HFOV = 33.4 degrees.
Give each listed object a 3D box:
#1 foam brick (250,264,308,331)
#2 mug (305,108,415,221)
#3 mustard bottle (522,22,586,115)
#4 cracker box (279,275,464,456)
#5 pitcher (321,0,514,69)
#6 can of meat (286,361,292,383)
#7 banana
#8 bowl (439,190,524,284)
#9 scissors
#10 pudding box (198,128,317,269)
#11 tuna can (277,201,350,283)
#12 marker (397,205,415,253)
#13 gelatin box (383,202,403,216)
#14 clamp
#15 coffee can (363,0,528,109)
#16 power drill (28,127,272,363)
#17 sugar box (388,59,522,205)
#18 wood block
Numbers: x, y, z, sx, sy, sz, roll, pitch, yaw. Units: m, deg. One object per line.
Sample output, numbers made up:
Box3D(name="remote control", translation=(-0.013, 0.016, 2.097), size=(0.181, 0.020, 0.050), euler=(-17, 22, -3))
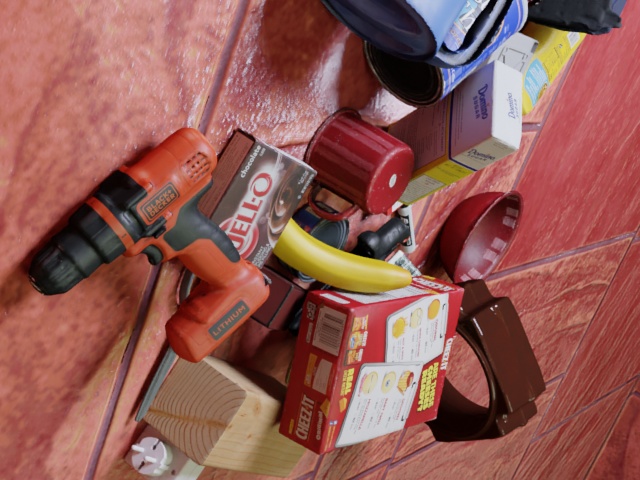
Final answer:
Box3D(name="foam brick", translation=(-0.052, 0.059, 1.107), size=(0.051, 0.053, 0.078), euler=(-59, 167, 0))
Box3D(name="mug", translation=(0.036, -0.069, 1.103), size=(0.117, 0.082, 0.093), euler=(-51, 151, -13))
Box3D(name="mustard bottle", translation=(0.263, -0.215, 1.337), size=(0.191, 0.058, 0.096), euler=(-55, 151, -5))
Box3D(name="cracker box", translation=(0.059, 0.130, 1.172), size=(0.213, 0.072, 0.164), euler=(-6, 111, -50))
Box3D(name="pitcher", translation=(0.117, -0.284, 0.958), size=(0.242, 0.145, 0.149), euler=(-55, 156, -10))
Box3D(name="can of meat", translation=(0.023, 0.168, 1.322), size=(0.101, 0.084, 0.057), euler=(-18, 133, -51))
Box3D(name="banana", translation=(0.002, 0.010, 1.088), size=(0.070, 0.197, 0.037), euler=(-40, -153, 32))
Box3D(name="bowl", translation=(0.213, -0.008, 1.474), size=(0.161, 0.055, 0.162), euler=(-38, 147, -32))
Box3D(name="scissors", translation=(-0.127, 0.090, 1.077), size=(0.096, 0.016, 0.202), euler=(-13, 130, -53))
Box3D(name="pudding box", translation=(-0.067, -0.037, 1.001), size=(0.089, 0.039, 0.113), euler=(24, 96, -48))
Box3D(name="tuna can", translation=(-0.008, 0.001, 1.157), size=(0.086, 0.034, 0.086), euler=(-38, 147, -32))
Box3D(name="marker", translation=(0.106, -0.025, 1.325), size=(0.020, 0.020, 0.121), euler=(-45, 149, -22))
Box3D(name="gelatin box", translation=(0.097, -0.082, 1.242), size=(0.089, 0.030, 0.073), euler=(-38, 145, -32))
Box3D(name="clamp", translation=(0.046, 0.029, 1.236), size=(0.165, 0.036, 0.209), euler=(-49, 172, 26))
Box3D(name="coffee can", translation=(0.127, -0.214, 1.078), size=(0.140, 0.103, 0.103), euler=(-43, 149, -25))
Box3D(name="power drill", translation=(-0.135, 0.022, 0.910), size=(0.184, 0.057, 0.187), euler=(-42, 134, -13))
Box3D(name="sugar box", translation=(0.137, -0.109, 1.120), size=(0.048, 0.177, 0.093), euler=(22, 62, -31))
Box3D(name="wood block", translation=(-0.087, 0.194, 1.167), size=(0.090, 0.091, 0.205), euler=(-57, 152, 0))
